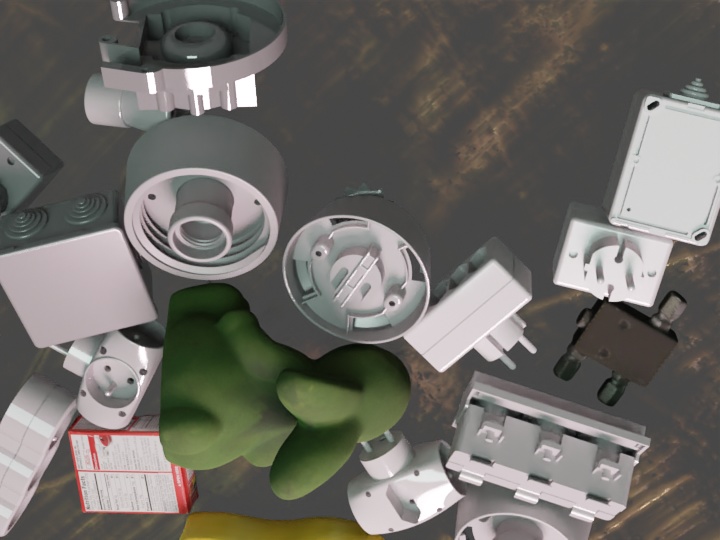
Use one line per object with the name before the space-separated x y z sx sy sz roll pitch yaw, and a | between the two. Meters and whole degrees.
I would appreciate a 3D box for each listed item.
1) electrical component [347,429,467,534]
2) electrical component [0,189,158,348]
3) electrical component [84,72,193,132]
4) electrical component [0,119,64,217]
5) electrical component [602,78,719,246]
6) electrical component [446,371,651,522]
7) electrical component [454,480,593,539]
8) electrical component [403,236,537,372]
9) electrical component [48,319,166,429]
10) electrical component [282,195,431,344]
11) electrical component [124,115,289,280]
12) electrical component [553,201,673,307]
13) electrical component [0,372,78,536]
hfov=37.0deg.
electrical component | 0.025 0.143 0.780 0.077 0.043 0.079 -27 103 18
electrical component | -0.193 -0.002 0.736 0.100 0.048 0.099 -14 133 -1
electrical component | -0.149 -0.111 0.714 0.065 0.044 0.044 8 112 12
electrical component | -0.258 -0.052 0.736 0.047 0.075 0.083 44 111 -8
electrical component | 0.193 -0.071 0.664 0.062 0.061 0.096 14 105 4
electrical component | 0.125 0.123 0.738 0.121 0.063 0.078 18 153 2
electrical component | 0.118 0.190 0.785 0.099 0.064 0.099 8 125 12
electrical component | 0.086 0.036 0.727 0.076 0.047 0.083 44 111 -10
electrical component | -0.190 0.065 0.786 0.079 0.044 0.077 29 113 -2
electrical component | 0.000 0.000 0.710 0.099 0.064 0.099 4 114 9
electrical component | -0.102 -0.040 0.700 0.108 0.060 0.108 0 135 0
electrical component | 0.160 -0.004 0.683 0.066 0.076 0.047 14 112 4
electrical component | -0.275 0.133 0.823 0.074 0.052 0.138 30 113 -3
